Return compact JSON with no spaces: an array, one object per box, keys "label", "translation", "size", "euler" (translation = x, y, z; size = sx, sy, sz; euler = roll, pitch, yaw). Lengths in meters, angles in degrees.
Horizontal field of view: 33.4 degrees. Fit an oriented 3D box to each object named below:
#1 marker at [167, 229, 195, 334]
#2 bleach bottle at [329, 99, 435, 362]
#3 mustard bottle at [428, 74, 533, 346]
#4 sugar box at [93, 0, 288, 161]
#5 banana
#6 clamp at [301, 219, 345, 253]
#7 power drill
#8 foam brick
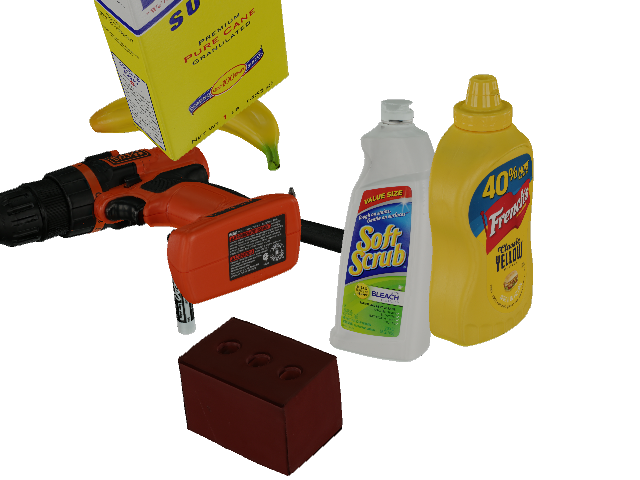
[{"label":"marker","translation":[-0.144,0.043,1.102],"size":[0.020,0.121,0.020],"euler":[-2,30,1]},{"label":"bleach bottle","translation":[0.063,-0.012,1.042],"size":[0.103,0.251,0.068],"euler":[10,19,27]},{"label":"mustard bottle","translation":[0.117,-0.026,0.774],"size":[0.096,0.192,0.058],"euler":[-25,32,-39]},{"label":"sugar box","translation":[-0.067,-0.125,0.555],"size":[0.093,0.048,0.176],"euler":[-40,-21,-17]},{"label":"banana","translation":[-0.116,-0.113,0.976],"size":[0.198,0.037,0.069],"euler":[12,47,21]},{"label":"clamp","translation":[0.070,0.011,1.242],"size":[0.164,0.036,0.210],"euler":[-20,51,-38]},{"label":"power drill","translation":[-0.120,-0.017,0.750],"size":[0.184,0.057,0.188],"euler":[-22,32,-37]},{"label":"foam brick","translation":[-0.034,0.087,0.607],"size":[0.078,0.051,0.052],"euler":[17,34,31]}]
